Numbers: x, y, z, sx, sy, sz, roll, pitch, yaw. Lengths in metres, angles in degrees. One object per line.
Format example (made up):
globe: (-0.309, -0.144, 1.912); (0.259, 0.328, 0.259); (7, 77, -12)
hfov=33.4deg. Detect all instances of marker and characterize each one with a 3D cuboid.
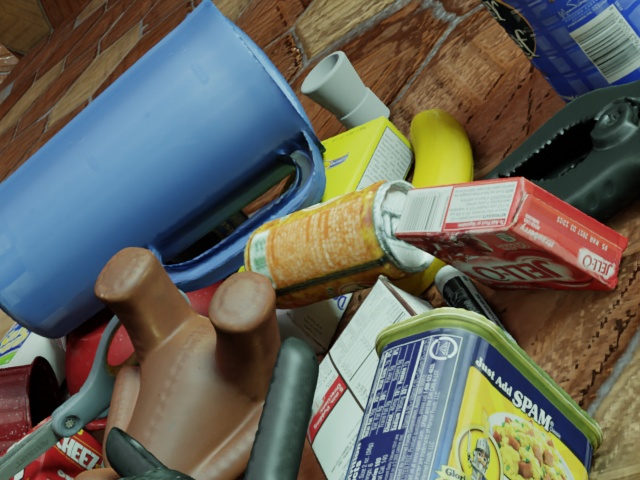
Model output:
marker: (0.083, 0.045, 0.538); (0.020, 0.020, 0.121); (-43, 23, 8)

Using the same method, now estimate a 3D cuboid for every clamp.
clamp: (0.159, -0.046, 0.530); (0.210, 0.036, 0.164); (-30, 29, 38)
clamp: (-0.046, 0.138, 0.496); (0.120, 0.039, 0.171); (-24, 53, 23)

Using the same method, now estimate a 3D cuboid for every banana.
banana: (0.066, -0.031, 0.666); (0.070, 0.037, 0.197); (-26, 31, 38)

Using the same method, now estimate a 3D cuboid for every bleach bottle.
bleach bottle: (-0.265, 0.105, 0.987); (0.103, 0.068, 0.250); (-28, 27, 34)

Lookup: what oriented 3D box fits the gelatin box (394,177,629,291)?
gelatin box: (0.092, 0.000, 0.523); (0.089, 0.073, 0.030); (-2, 64, 58)

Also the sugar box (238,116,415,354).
sugar box: (-0.005, 0.001, 0.727); (0.094, 0.048, 0.176); (-19, 34, 47)

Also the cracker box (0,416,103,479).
cracker box: (-0.220, 0.234, 0.683); (0.164, 0.072, 0.213); (-37, 24, 19)

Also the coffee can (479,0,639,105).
coffee can: (0.142, -0.153, 0.602); (0.103, 0.140, 0.103); (-38, 24, 20)

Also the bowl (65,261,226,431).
bowl: (-0.129, 0.064, 0.781); (0.162, 0.055, 0.162); (-28, 21, 11)

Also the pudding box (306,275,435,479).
pudding box: (0.035, 0.079, 0.523); (0.090, 0.039, 0.113); (-55, 25, 8)

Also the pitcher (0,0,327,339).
pitcher: (-0.120, -0.036, 0.733); (0.243, 0.145, 0.149); (-39, 17, 3)

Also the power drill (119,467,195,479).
power drill: (-0.140, 0.180, 0.438); (0.185, 0.057, 0.187); (-31, 14, 32)

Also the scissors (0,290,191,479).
scissors: (-0.142, 0.119, 0.684); (0.202, 0.096, 0.016); (-51, 31, -3)

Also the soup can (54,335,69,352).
soup can: (-0.191, 0.072, 0.903); (0.068, 0.068, 0.102); (-51, 23, -10)

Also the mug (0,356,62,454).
mug: (-0.247, 0.153, 0.822); (0.081, 0.117, 0.093); (-8, 3, 1)

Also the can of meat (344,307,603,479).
can of meat: (0.058, 0.091, 0.404); (0.058, 0.102, 0.084); (-24, 34, 40)

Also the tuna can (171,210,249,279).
tuna can: (-0.092, -0.004, 0.833); (0.086, 0.086, 0.033); (-17, 34, 49)
